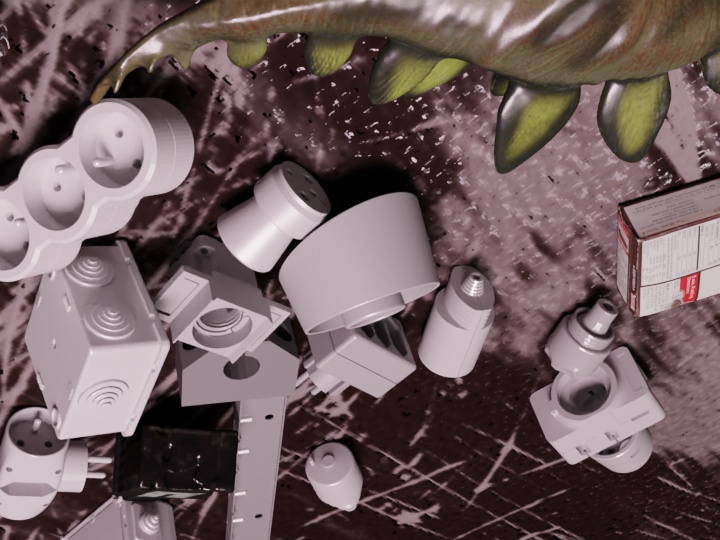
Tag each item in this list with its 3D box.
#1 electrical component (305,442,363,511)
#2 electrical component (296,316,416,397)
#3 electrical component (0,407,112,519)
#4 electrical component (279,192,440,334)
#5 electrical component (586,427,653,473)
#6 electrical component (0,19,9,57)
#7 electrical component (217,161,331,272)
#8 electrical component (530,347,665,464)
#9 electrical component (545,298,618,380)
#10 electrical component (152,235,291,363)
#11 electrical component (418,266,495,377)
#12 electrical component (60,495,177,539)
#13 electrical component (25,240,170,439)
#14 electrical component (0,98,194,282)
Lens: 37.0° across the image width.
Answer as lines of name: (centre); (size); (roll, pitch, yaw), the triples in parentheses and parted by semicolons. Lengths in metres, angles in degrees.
electrical component: (-0.017, 0.173, 0.875); (0.040, 0.040, 0.078); (-19, 138, 1)
electrical component: (-0.014, 0.062, 0.754); (0.077, 0.047, 0.066); (-40, 133, 22)
electrical component: (-0.219, 0.139, 0.768); (0.079, 0.043, 0.077); (8, 132, -25)
electrical component: (0.000, 0.000, 0.671); (0.099, 0.064, 0.099); (-20, 172, -3)
electrical component: (0.218, 0.142, 0.914); (0.055, 0.055, 0.047); (-32, 140, 15)
electrical component: (-0.205, -0.115, 0.506); (0.064, 0.042, 0.081); (-23, 139, 0)
electrical component: (-0.051, -0.032, 0.644); (0.055, 0.045, 0.045); (-40, 133, 22)
electrical component: (0.191, 0.108, 0.871); (0.089, 0.050, 0.055); (-30, 137, 13)
electrical component: (0.170, 0.049, 0.806); (0.043, 0.043, 0.062); (8, 131, -26)
electrical component: (-0.089, 0.016, 0.668); (0.081, 0.063, 0.042); (25, 122, -37)
electrical component: (0.071, 0.033, 0.756); (0.043, 0.043, 0.081); (-1, 135, -18)
electrical component: (-0.184, 0.222, 0.854); (0.096, 0.061, 0.061); (-40, 134, 23)
electrical component: (-0.162, 0.043, 0.647); (0.048, 0.099, 0.099); (-3, 137, -35)
electrical component: (-0.146, -0.045, 0.593); (0.138, 0.052, 0.074); (-32, 176, 23)
